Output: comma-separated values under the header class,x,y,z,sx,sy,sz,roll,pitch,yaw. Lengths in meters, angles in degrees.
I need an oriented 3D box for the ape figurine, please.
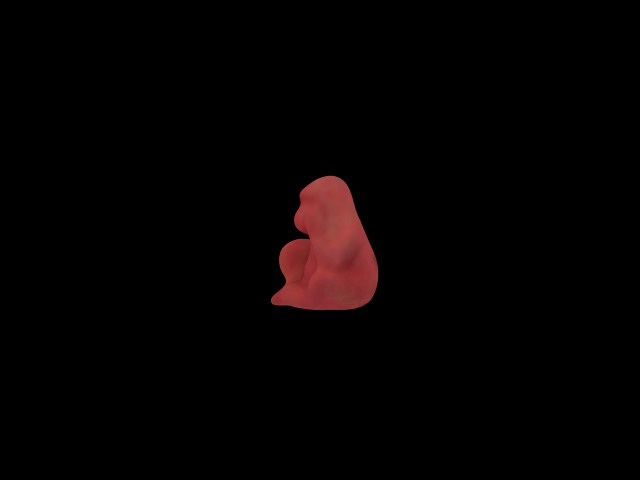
class,x,y,z,sx,sy,sz,roll,pitch,yaw
ape figurine,0.004,0.001,0.400,0.076,0.092,0.078,0,4,-6
